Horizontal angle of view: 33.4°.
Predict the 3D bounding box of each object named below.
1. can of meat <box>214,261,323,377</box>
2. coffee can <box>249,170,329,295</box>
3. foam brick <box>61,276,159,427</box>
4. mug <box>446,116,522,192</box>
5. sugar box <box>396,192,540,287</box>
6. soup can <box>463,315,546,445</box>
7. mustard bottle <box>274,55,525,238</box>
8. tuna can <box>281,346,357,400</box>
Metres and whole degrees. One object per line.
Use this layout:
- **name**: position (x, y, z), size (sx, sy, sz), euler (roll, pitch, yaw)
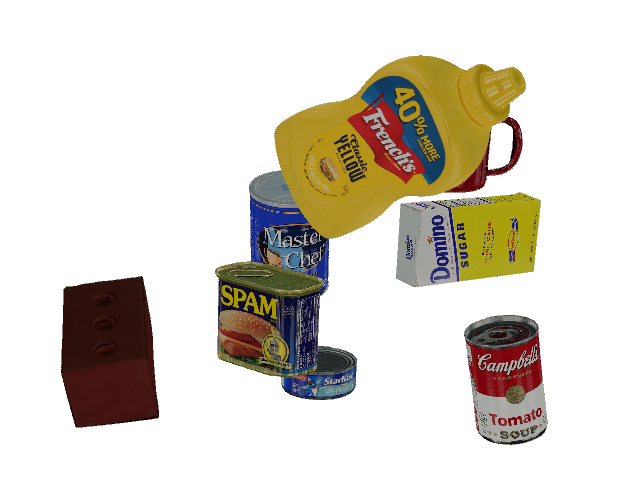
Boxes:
- **can of meat**: position (-0.048, 0.071, 0.968), size (0.102, 0.084, 0.057), euler (13, 17, 37)
- **coffee can**: position (-0.039, -0.006, 1.357), size (0.103, 0.140, 0.103), euler (1, 27, -1)
- **foam brick**: position (-0.131, 0.069, 0.666), size (0.053, 0.051, 0.078), euler (-8, 39, -7)
- **mug**: position (0.126, -0.090, 0.980), size (0.117, 0.081, 0.093), euler (6, 16, 14)
- **sugar box**: position (0.174, -0.002, 1.249), size (0.175, 0.093, 0.048), euler (-8, 18, -31)
- **soup can**: position (0.173, 0.129, 0.993), size (0.068, 0.102, 0.068), euler (-9, 18, 3)
- **mustard bottle**: position (0.059, -0.074, 0.744), size (0.192, 0.096, 0.058), euler (-23, 0, 39)
- **tuna can**: position (-0.002, 0.148, 1.196), size (0.086, 0.034, 0.086), euler (1, 14, 0)
